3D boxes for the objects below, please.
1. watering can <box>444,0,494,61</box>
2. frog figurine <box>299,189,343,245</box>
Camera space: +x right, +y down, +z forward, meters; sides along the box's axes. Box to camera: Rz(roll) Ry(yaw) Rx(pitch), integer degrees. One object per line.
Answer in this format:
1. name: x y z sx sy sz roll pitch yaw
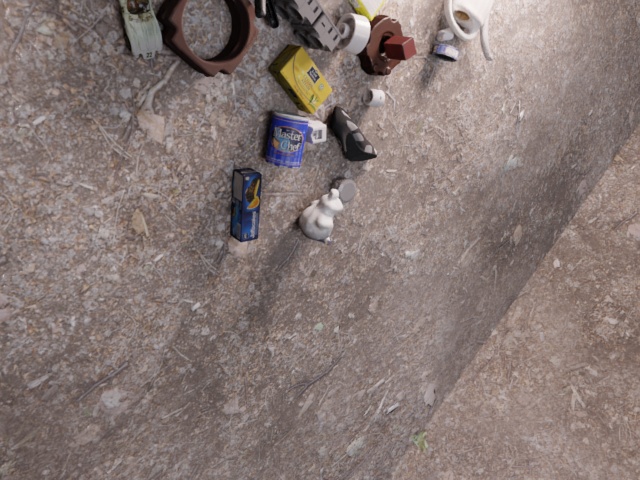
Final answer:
1. watering can: 0.536 -0.778 1.756 0.345 0.105 0.224 21 94 -44
2. frog figurine: 0.005 -0.080 1.585 0.122 0.141 0.156 10 127 -15
